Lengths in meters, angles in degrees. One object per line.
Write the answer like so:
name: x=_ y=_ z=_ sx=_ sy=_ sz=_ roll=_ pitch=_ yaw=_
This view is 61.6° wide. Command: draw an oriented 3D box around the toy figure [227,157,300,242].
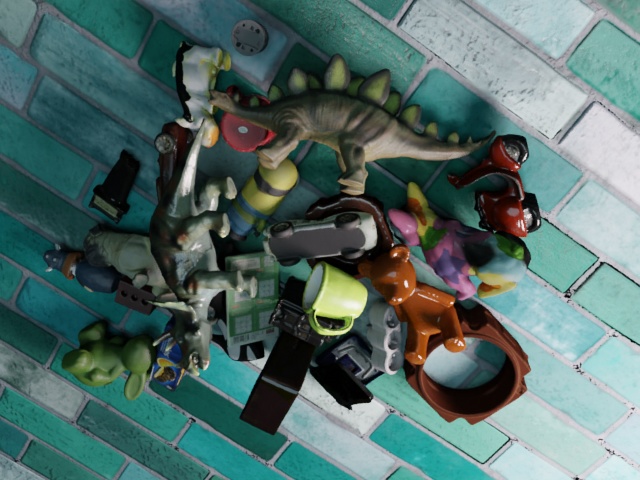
toy figure: x=-0.106 y=-0.072 z=0.957 sx=0.082 sy=0.089 sz=0.180 roll=38 pitch=108 yaw=-15

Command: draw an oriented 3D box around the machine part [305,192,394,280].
machine part: x=0.049 y=-0.005 z=0.980 sx=0.179 sy=0.056 sz=0.179 roll=3 pitch=112 yaw=7

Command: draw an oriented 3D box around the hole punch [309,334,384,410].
hole punch: x=0.056 y=0.261 z=1.072 sx=0.142 sy=0.092 sz=0.116 roll=46 pitch=139 yaw=-13

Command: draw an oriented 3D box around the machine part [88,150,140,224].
machine part: x=-0.382 y=-0.100 z=1.011 sx=0.084 sy=0.039 sz=0.138 roll=34 pitch=113 yaw=3

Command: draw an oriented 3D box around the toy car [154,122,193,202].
toy car: x=-0.268 y=-0.111 z=0.964 sx=0.053 sy=0.089 sz=0.202 roll=11 pitch=113 yaw=2

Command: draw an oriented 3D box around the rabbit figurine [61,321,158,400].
rabbit figurine: x=-0.408 y=0.251 z=1.098 sx=0.170 sy=0.121 sz=0.158 roll=-12 pitch=115 yaw=15

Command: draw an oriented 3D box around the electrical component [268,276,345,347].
electrical component: x=-0.017 y=0.136 z=1.009 sx=0.134 sy=0.115 sz=0.058 roll=24 pitch=116 yaw=-2

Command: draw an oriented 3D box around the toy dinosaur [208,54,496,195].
toy dinosaur: x=0.057 y=-0.178 z=0.861 sx=0.471 sy=0.105 sz=0.198 roll=15 pitch=88 yaw=-13

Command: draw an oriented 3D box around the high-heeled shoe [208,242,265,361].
high-heeled shoe: x=-0.153 y=0.130 z=1.045 sx=0.145 sy=0.086 sz=0.248 roll=18 pitch=116 yaw=-2

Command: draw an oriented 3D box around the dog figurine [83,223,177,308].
dog figurine: x=-0.347 y=0.043 z=1.044 sx=0.191 sy=0.121 sz=0.172 roll=16 pitch=152 yaw=35

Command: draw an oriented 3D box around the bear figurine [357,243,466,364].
bear figurine: x=0.155 y=0.107 z=0.929 sx=0.120 sy=0.132 sz=0.195 roll=-25 pitch=128 yaw=31

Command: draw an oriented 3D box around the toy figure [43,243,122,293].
toy figure: x=-0.475 y=0.059 z=1.070 sx=0.154 sy=0.064 sz=0.057 roll=23 pitch=149 yaw=3

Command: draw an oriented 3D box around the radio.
radio: x=-0.066 y=0.237 z=0.993 sx=0.073 sy=0.230 sz=0.131 roll=27 pitch=115 yaw=1

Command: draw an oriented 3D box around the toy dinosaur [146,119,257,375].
toy dinosaur: x=-0.225 y=0.014 z=0.912 sx=0.192 sy=0.131 sz=0.404 roll=-9 pitch=99 yaw=7

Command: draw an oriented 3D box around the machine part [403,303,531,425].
machine part: x=0.277 y=0.238 z=1.025 sx=0.201 sy=0.087 sz=0.201 roll=-40 pitch=101 yaw=20

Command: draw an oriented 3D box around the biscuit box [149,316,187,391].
biscuit box: x=-0.284 y=0.218 z=1.067 sx=0.059 sy=0.063 sz=0.202 roll=29 pitch=131 yaw=2

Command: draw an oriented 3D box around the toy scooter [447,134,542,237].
toy scooter: x=0.293 y=-0.081 z=0.910 sx=0.135 sy=0.075 sz=0.183 roll=-13 pitch=110 yaw=18

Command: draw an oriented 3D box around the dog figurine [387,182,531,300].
dog figurine: x=0.220 y=-0.005 z=0.906 sx=0.219 sy=0.108 sz=0.191 roll=43 pitch=154 yaw=-11

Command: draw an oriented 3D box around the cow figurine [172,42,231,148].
cow figurine: x=-0.211 y=-0.246 z=0.917 sx=0.098 sy=0.068 sz=0.167 roll=13 pitch=108 yaw=8

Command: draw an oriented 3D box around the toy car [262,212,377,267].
toy car: x=-0.002 y=-0.003 z=0.929 sx=0.202 sy=0.056 sz=0.073 roll=-7 pitch=117 yaw=12
